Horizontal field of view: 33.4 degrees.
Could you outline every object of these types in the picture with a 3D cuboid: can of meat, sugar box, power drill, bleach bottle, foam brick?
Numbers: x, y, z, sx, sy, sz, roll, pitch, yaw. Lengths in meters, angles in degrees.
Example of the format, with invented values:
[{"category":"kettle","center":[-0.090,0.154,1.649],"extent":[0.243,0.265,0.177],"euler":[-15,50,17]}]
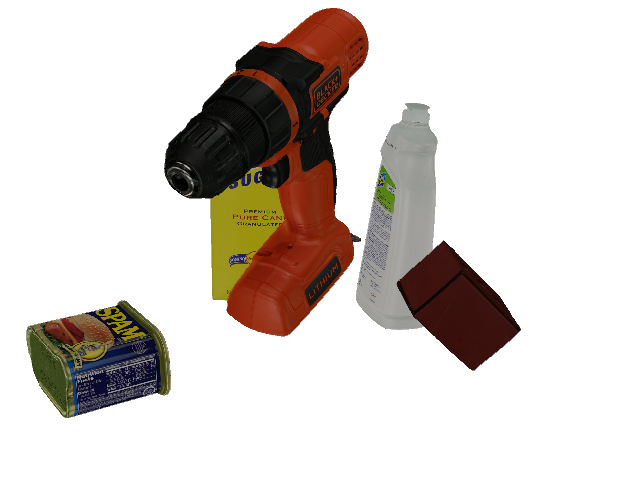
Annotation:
[{"category":"can of meat","center":[-0.179,0.094,0.853],"extent":[0.083,0.057,0.102],"euler":[-13,23,-29]},{"category":"sugar box","center":[-0.050,-0.035,0.944],"extent":[0.093,0.176,0.048],"euler":[0,15,5]},{"category":"power drill","center":[-0.028,-0.031,0.671],"extent":[0.057,0.188,0.184],"euler":[23,46,23]},{"category":"bleach bottle","center":[0.097,-0.031,1.229],"extent":[0.068,0.251,0.103],"euler":[-2,21,-24]},{"category":"foam brick","center":[0.106,0.051,0.820],"extent":[0.078,0.051,0.053],"euler":[43,12,-27]}]
